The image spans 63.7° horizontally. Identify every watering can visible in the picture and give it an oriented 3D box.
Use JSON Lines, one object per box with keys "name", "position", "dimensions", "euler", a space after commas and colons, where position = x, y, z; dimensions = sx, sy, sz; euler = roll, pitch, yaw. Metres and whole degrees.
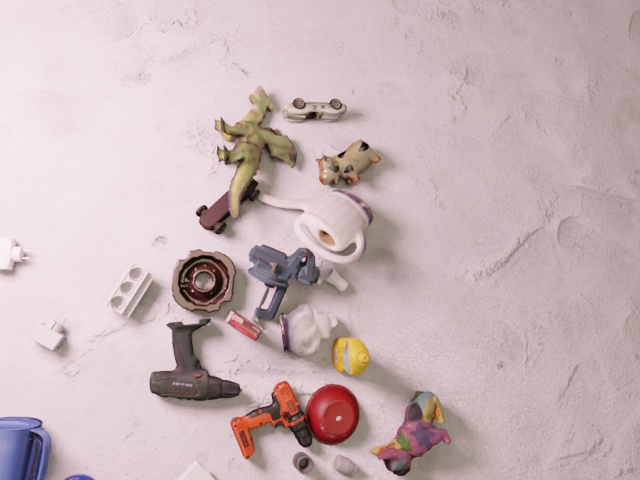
{"name": "watering can", "position": [0.005, -0.075, 1.483], "dimensions": [0.350, 0.101, 0.228], "euler": [40, 55, 16]}

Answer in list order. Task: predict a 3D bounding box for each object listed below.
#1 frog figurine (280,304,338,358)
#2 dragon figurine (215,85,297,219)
{"name": "frog figurine", "position": [-0.026, 0.245, 1.410], "dimensions": [0.159, 0.120, 0.140], "euler": [-8, 63, -7]}
{"name": "dragon figurine", "position": [-0.172, -0.255, 1.472], "dimensions": [0.243, 0.120, 0.415], "euler": [-3, 74, -27]}
